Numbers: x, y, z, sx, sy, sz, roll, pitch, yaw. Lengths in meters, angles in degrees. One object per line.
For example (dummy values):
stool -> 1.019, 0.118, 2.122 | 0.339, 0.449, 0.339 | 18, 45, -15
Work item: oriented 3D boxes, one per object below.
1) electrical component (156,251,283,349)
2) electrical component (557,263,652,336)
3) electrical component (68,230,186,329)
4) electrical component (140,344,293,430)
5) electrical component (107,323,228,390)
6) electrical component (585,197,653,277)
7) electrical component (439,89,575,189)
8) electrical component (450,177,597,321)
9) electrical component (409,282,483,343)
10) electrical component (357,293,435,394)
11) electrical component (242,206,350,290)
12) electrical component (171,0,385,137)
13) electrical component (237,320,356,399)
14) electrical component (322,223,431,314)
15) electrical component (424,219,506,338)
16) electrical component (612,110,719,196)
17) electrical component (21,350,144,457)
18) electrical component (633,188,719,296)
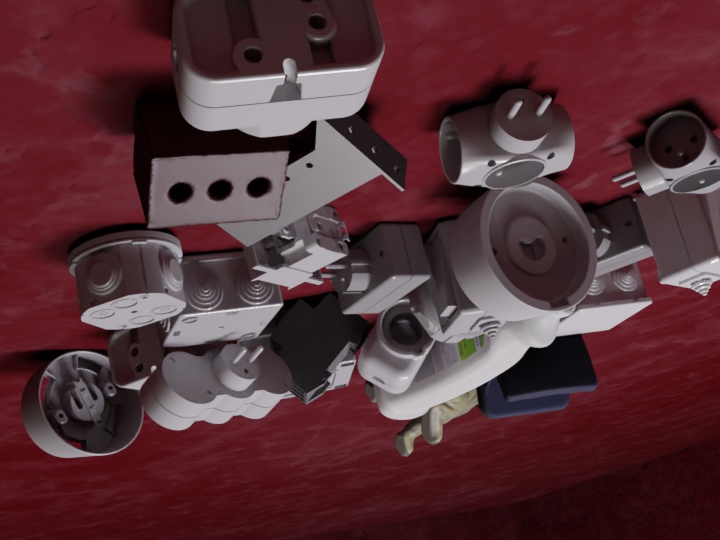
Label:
electrical component -> -0.115, 0.025, 0.854 | 0.100, 0.048, 0.099 | -6, 161, -23
electrical component -> 0.235, 0.030, 1.106 | 0.100, 0.048, 0.099 | -5, 160, -22
electrical component -> -0.165, 0.007, 0.766 | 0.080, 0.051, 0.080 | -12, 162, -4
electrical component -> -0.108, 0.086, 0.890 | 0.138, 0.052, 0.073 | 0, 140, -50
electrical component -> -0.166, 0.070, 0.948 | 0.095, 0.053, 0.059 | -21, 160, 24
electrical component -> 0.197, -0.027, 0.916 | 0.083, 0.047, 0.076 | -23, 159, 28
electrical component -> 0.097, -0.087, 0.676 | 0.077, 0.044, 0.079 | -8, 161, -14
electrical component -> 0.119, -0.013, 0.818 | 0.108, 0.108, 0.060 | -2, 165, -30
electrical component -> 0.085, 0.023, 0.938 | 0.080, 0.080, 0.051 | -7, 166, -16
electrical component -> 0.041, 0.059, 0.990 | 0.054, 0.095, 0.059 | 29, 161, 6
electrical component -> -0.046, -0.019, 0.784 | 0.064, 0.042, 0.081 | -25, 159, 27
electrical component -> -0.042, -0.103, 0.523 | 0.095, 0.053, 0.059 | -8, 161, -14
electrical component -> -0.064, 0.088, 1.064 | 0.109, 0.056, 0.108 | -10, 162, -9
electrical component -> 0.000, 0.000, 0.863 | 0.076, 0.047, 0.083 | 0, 158, -32
electrical component -> 0.088, 0.011, 0.877 | 0.061, 0.096, 0.061 | -8, 161, -14
electrical component -> 0.225, -0.078, 0.788 | 0.079, 0.044, 0.077 | -22, 160, 27
electrical component -> -0.253, 0.123, 0.975 | 0.099, 0.099, 0.064 | 6, 160, -45
electrical component -> 0.280, -0.027, 0.892 | 0.061, 0.096, 0.062 | -28, 156, 37
